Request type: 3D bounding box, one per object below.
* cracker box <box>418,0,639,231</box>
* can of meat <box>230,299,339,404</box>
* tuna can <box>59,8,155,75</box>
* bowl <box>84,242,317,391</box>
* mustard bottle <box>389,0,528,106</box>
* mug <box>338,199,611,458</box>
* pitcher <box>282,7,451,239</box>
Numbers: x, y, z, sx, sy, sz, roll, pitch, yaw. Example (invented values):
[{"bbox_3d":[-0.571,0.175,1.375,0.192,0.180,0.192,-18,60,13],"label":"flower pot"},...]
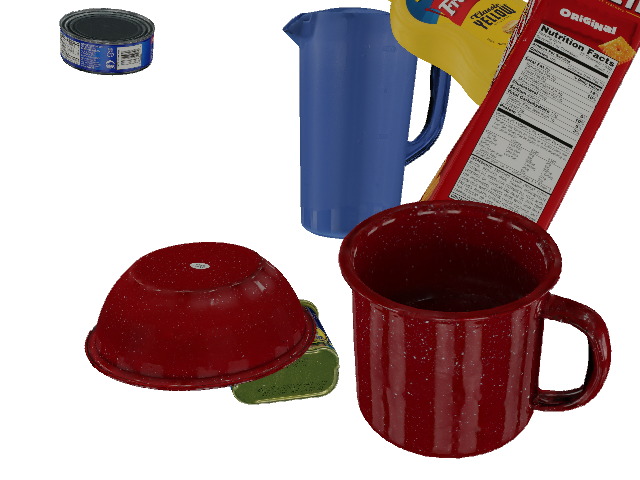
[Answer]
[{"bbox_3d":[0.117,-0.055,0.660,0.072,0.213,0.164,28,-15,4],"label":"cracker box"},{"bbox_3d":[-0.040,0.101,0.965,0.102,0.057,0.084,-5,28,-15],"label":"can of meat"},{"bbox_3d":[-0.195,-0.183,0.979,0.086,0.034,0.086,6,31,-4],"label":"tuna can"},{"bbox_3d":[-0.084,0.042,0.738,0.162,0.055,0.162,-2,21,0],"label":"bowl"},{"bbox_3d":[0.112,-0.173,0.839,0.096,0.058,0.192,-33,55,-20],"label":"mustard bottle"},{"bbox_3d":[0.067,0.042,0.462,0.117,0.081,0.093,11,34,21],"label":"mug"},{"bbox_3d":[0.048,-0.128,1.158,0.149,0.243,0.144,8,12,27],"label":"pitcher"}]
